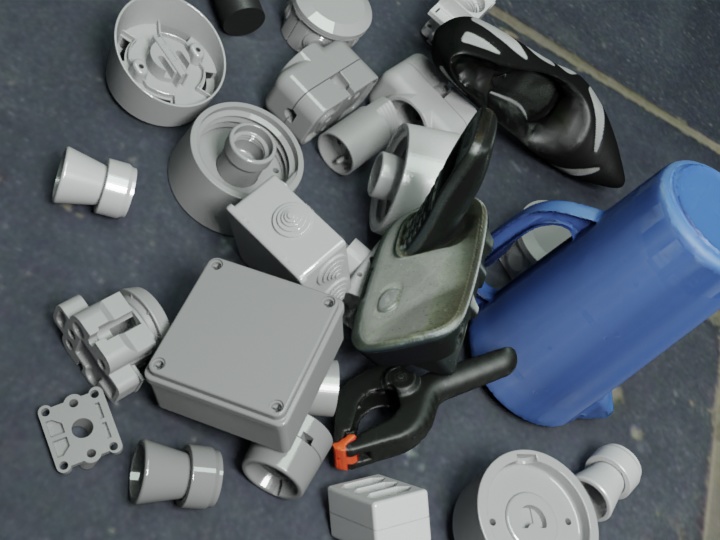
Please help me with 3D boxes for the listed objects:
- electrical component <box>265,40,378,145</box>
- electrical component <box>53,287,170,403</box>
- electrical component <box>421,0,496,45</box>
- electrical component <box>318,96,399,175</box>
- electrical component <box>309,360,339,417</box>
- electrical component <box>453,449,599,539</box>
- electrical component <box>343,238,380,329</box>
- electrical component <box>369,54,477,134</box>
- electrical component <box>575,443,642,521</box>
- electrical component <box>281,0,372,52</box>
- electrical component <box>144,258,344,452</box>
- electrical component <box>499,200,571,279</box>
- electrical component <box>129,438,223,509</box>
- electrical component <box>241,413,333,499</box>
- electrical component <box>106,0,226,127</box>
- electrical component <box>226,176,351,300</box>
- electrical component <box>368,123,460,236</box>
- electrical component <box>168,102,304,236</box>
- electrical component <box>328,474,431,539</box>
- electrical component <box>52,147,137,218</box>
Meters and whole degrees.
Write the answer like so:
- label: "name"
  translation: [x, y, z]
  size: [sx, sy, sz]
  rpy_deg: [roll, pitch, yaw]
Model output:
- label: "electrical component"
  translation: [-0.038, -0.165, 0.976]
  size: [0.059, 0.053, 0.095]
  rpy_deg: [47, 51, 4]
- label: "electrical component"
  translation: [-0.173, 0.047, 0.771]
  size: [0.057, 0.058, 0.078]
  rpy_deg: [-31, 79, -35]
- label: "electrical component"
  translation: [0.098, -0.260, 1.101]
  size: [0.042, 0.064, 0.081]
  rpy_deg: [42, 51, -1]
- label: "electrical component"
  translation: [0.005, -0.125, 0.974]
  size: [0.043, 0.043, 0.081]
  rpy_deg: [48, 59, 5]
- label: "electrical component"
  translation: [-0.059, 0.087, 0.815]
  size: [0.081, 0.043, 0.043]
  rpy_deg: [6, 58, -10]
- label: "electrical component"
  translation: [0.123, 0.201, 0.836]
  size: [0.108, 0.060, 0.108]
  rpy_deg: [14, 56, -21]
- label: "electrical component"
  translation: [0.000, 0.000, 0.902]
  size: [0.079, 0.043, 0.077]
  rpy_deg: [41, 51, -1]
- label: "electrical component"
  translation: [0.058, -0.150, 1.019]
  size: [0.095, 0.053, 0.059]
  rpy_deg: [48, 51, 5]
- label: "electrical component"
  translation: [0.206, 0.178, 0.905]
  size: [0.055, 0.045, 0.045]
  rpy_deg: [-34, 81, -39]
- label: "electrical component"
  translation: [-0.033, -0.242, 1.027]
  size: [0.080, 0.051, 0.080]
  rpy_deg: [14, 56, -21]
- label: "electrical component"
  translation: [-0.080, 0.059, 0.770]
  size: [0.109, 0.056, 0.108]
  rpy_deg: [18, 58, 13]
- label: "electrical component"
  translation: [0.172, -0.020, 1.004]
  size: [0.080, 0.051, 0.080]
  rpy_deg: [14, 56, -21]
- label: "electrical component"
  translation: [-0.128, 0.142, 0.746]
  size: [0.055, 0.045, 0.045]
  rpy_deg: [11, 57, -23]
- label: "electrical component"
  translation: [-0.054, 0.134, 0.785]
  size: [0.055, 0.055, 0.047]
  rpy_deg: [33, 55, -7]
- label: "electrical component"
  translation: [-0.164, -0.173, 0.905]
  size: [0.099, 0.064, 0.099]
  rpy_deg: [14, 56, -21]
- label: "electrical component"
  translation: [-0.053, -0.015, 0.836]
  size: [0.048, 0.099, 0.100]
  rpy_deg: [-41, 69, -16]
- label: "electrical component"
  translation: [0.041, -0.075, 0.933]
  size: [0.060, 0.108, 0.108]
  rpy_deg: [15, 55, -13]
- label: "electrical component"
  translation: [-0.099, -0.089, 0.892]
  size: [0.108, 0.060, 0.108]
  rpy_deg: [14, 56, -21]
- label: "electrical component"
  translation: [0.015, 0.196, 0.783]
  size: [0.047, 0.066, 0.076]
  rpy_deg: [-7, 95, -31]
- label: "electrical component"
  translation: [-0.205, -0.067, 0.831]
  size: [0.055, 0.045, 0.045]
  rpy_deg: [15, 56, -21]
